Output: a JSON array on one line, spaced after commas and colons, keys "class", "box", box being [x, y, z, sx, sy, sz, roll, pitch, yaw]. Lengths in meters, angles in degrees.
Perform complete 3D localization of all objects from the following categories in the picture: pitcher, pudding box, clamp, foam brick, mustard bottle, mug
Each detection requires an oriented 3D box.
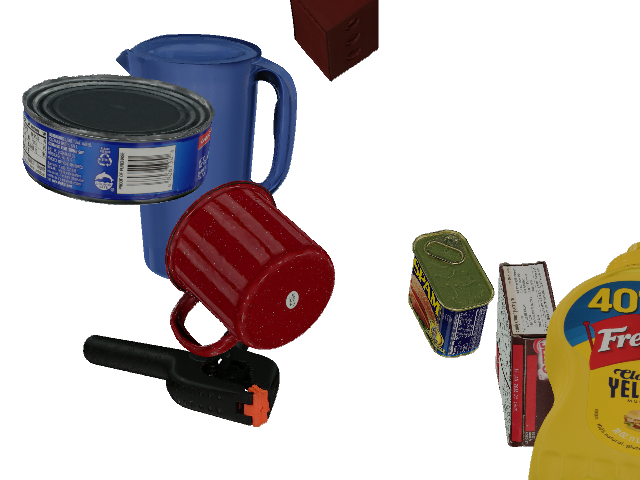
[{"class": "pitcher", "box": [-0.119, -0.083, 1.094, 0.144, 0.243, 0.149, -11, 26, -29]}, {"class": "pudding box", "box": [0.147, 0.078, 0.755, 0.039, 0.090, 0.113, -1, 25, 4]}, {"class": "clamp", "box": [-0.088, 0.106, 0.915, 0.164, 0.036, 0.210, -10, 17, -35]}, {"class": "foam brick", "box": [0.011, -0.176, 0.846, 0.053, 0.051, 0.078, -35, -19, -9]}, {"class": "mustard bottle", "box": [0.162, 0.068, 0.544, 0.096, 0.058, 0.191, 7, 41, 13]}, {"class": "mug", "box": [-0.053, 0.028, 0.717, 0.082, 0.117, 0.093, 41, -5, 37]}]

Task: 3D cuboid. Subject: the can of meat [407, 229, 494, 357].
[{"class": "can of meat", "box": [0.127, 0.055, 1.069, 0.057, 0.102, 0.084, -12, -41, -13]}]

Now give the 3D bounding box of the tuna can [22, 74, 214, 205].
[{"class": "tuna can", "box": [-0.093, -0.047, 0.490, 0.086, 0.034, 0.086, 7, 25, -3]}]
